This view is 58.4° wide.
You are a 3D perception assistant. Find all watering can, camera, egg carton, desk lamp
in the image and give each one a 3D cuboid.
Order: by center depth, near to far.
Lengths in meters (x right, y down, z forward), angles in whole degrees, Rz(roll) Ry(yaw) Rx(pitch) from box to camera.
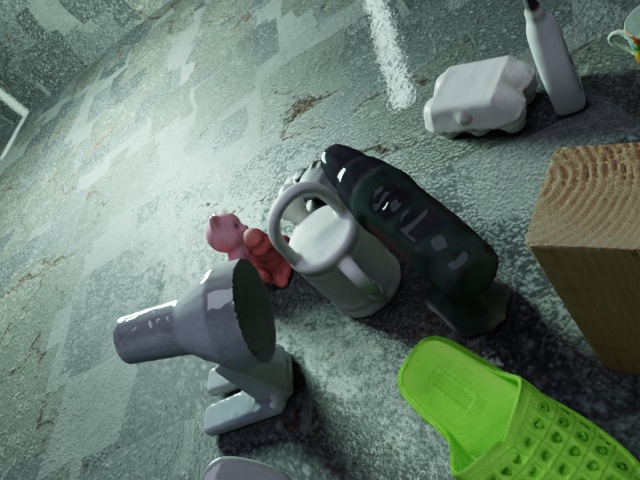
[{"bbox_3d":[-0.119,0.132,0.678,0.203,0.214,0.118,-27,41,22],"label":"desk lamp"},{"bbox_3d":[0.005,0.004,0.697,0.172,0.195,0.101,13,65,47],"label":"watering can"},{"bbox_3d":[0.216,-0.191,0.784,0.149,0.070,0.107,2,58,43],"label":"egg carton"},{"bbox_3d":[-0.007,-0.042,0.826,0.142,0.101,0.137,-1,55,42],"label":"camera"}]

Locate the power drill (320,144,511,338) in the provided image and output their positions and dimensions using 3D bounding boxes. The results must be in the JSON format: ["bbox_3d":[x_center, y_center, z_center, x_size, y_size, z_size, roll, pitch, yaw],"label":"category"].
[{"bbox_3d":[0.106,0.006,0.591,0.075,0.209,0.228,-45,38,0],"label":"power drill"}]

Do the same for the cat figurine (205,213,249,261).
[{"bbox_3d":[-0.139,0.013,0.883,0.067,0.118,0.127,-24,43,25],"label":"cat figurine"}]

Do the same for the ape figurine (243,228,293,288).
[{"bbox_3d":[-0.079,0.017,0.845,0.078,0.092,0.076,-42,38,3],"label":"ape figurine"}]

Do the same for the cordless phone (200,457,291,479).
[{"bbox_3d":[-0.115,0.279,0.563,0.094,0.186,0.147,-16,46,32],"label":"cordless phone"}]

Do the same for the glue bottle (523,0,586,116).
[{"bbox_3d":[0.273,-0.233,0.685,0.037,0.174,0.078,-17,46,31],"label":"glue bottle"}]
